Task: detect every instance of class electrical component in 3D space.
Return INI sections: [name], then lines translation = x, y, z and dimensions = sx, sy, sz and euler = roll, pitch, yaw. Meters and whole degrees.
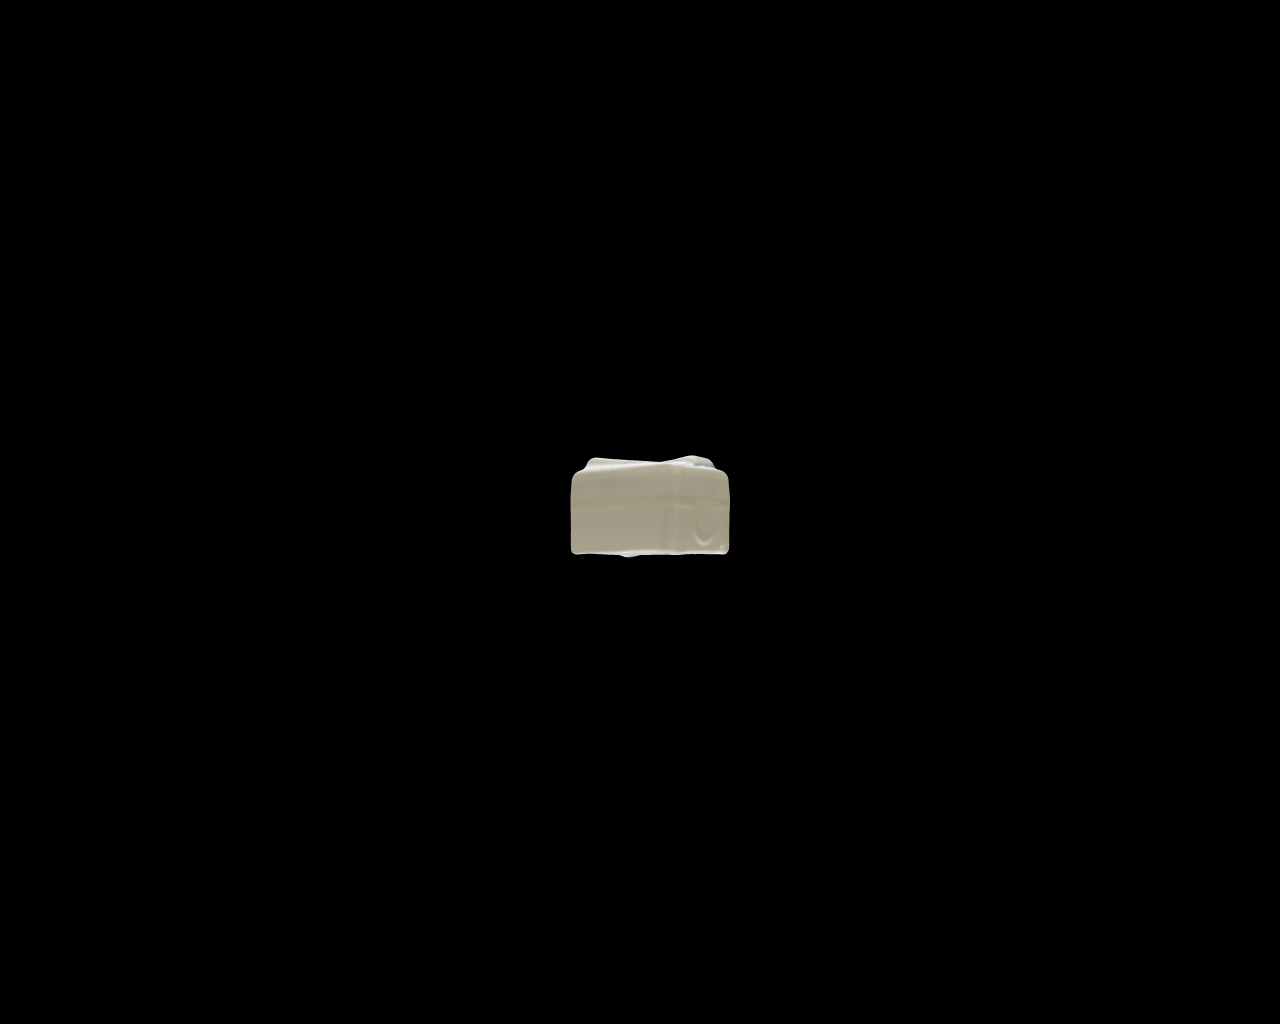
[electrical component]
translation = 0.001, -0.003, 0.650
dimensions = 0.096, 0.061, 0.062
euler = -3, -5, 37
